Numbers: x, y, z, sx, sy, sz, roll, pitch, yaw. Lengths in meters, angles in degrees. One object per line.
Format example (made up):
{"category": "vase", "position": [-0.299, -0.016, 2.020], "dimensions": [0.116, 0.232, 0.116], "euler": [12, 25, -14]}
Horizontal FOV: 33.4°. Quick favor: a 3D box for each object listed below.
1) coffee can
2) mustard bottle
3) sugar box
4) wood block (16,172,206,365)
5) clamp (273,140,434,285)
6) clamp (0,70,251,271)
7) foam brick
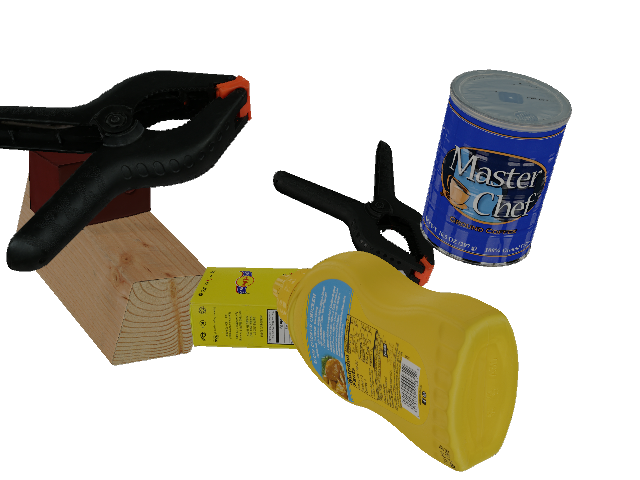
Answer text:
{"category": "coffee can", "position": [0.150, -0.063, 0.927], "dimensions": [0.102, 0.140, 0.103], "euler": [6, 33, -4]}
{"category": "mustard bottle", "position": [0.033, 0.059, 0.658], "dimensions": [0.058, 0.096, 0.192], "euler": [-19, 28, -34]}
{"category": "sugar box", "position": [-0.015, 0.055, 0.892], "dimensions": [0.176, 0.048, 0.093], "euler": [-2, 18, 4]}
{"category": "wood block", "position": [-0.202, 0.017, 1.020], "dimensions": [0.090, 0.091, 0.206], "euler": [-5, 34, -42]}
{"category": "clamp", "position": [0.052, -0.029, 1.217], "dimensions": [0.164, 0.210, 0.036], "euler": [-14, -38, -25]}
{"category": "clamp", "position": [-0.124, -0.059, 0.602], "dimensions": [0.171, 0.120, 0.039], "euler": [-29, -26, -26]}
{"category": "foam brick", "position": [-0.176, -0.046, 0.816], "dimensions": [0.078, 0.053, 0.051], "euler": [-16, 31, -36]}
